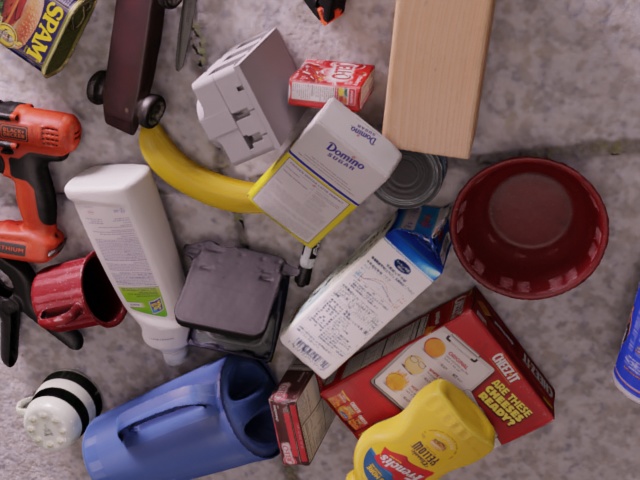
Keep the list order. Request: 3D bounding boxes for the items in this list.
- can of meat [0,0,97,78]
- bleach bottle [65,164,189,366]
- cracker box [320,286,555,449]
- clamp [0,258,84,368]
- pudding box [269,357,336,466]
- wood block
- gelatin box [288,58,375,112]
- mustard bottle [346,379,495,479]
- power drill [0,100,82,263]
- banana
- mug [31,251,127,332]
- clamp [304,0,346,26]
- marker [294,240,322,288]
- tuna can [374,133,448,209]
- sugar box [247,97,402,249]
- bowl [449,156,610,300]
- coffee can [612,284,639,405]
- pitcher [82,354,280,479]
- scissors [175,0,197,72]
[{"bbox_3d":[-0.301,-0.240,1.145,0.084,0.057,0.102,35,118,0],"label":"can of meat"},{"bbox_3d":[-0.209,0.036,1.249,0.103,0.068,0.251,1,120,29],"label":"bleach bottle"},{"bbox_3d":[0.135,0.174,1.222,0.214,0.072,0.164,-33,104,24],"label":"cracker box"},{"bbox_3d":[-0.383,0.083,1.330,0.120,0.039,0.171,-26,103,18],"label":"clamp"},{"bbox_3d":[-0.019,0.195,1.246,0.039,0.113,0.090,0,115,22],"label":"pudding box"},{"bbox_3d":[0.119,-0.195,1.040,0.091,0.090,0.206,9,116,9],"label":"wood block"},{"bbox_3d":[0.013,-0.159,1.084,0.073,0.089,0.030,8,115,10],"label":"gelatin box"},{"bbox_3d":[0.095,0.240,1.188,0.096,0.058,0.192,44,117,-12],"label":"mustard bottle"},{"bbox_3d":[-0.368,-0.072,1.240,0.184,0.057,0.188,10,117,10],"label":"power drill"},{"bbox_3d":[-0.129,-0.075,1.190,0.198,0.037,0.070,33,120,-3],"label":"banana"},{"bbox_3d":[-0.290,0.070,1.258,0.082,0.117,0.093,-12,116,24],"label":"mug"},{"bbox_3d":[-0.014,-0.307,1.017,0.165,0.036,0.210,10,132,53],"label":"clamp"},{"bbox_3d":[-0.008,0.002,1.205,0.020,0.020,0.121,19,118,5],"label":"marker"},{"bbox_3d":[0.091,-0.077,1.134,0.086,0.033,0.086,6,116,12],"label":"tuna can"},{"bbox_3d":[0.002,-0.065,1.094,0.093,0.048,0.177,38,142,-8],"label":"sugar box"},{"bbox_3d":[0.219,-0.020,1.116,0.162,0.055,0.162,6,116,12],"label":"bowl"},{"bbox_3d":[0.371,0.095,1.106,0.103,0.102,0.140,12,117,8],"label":"coffee can"},{"bbox_3d":[-0.175,0.229,1.291,0.243,0.145,0.149,-24,108,26],"label":"pitcher"},{"bbox_3d":[-0.113,-0.271,1.105,0.096,0.016,0.202,4,116,12],"label":"scissors"}]
